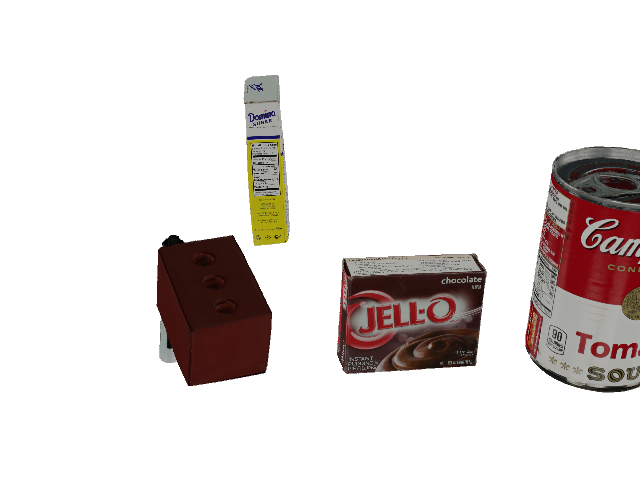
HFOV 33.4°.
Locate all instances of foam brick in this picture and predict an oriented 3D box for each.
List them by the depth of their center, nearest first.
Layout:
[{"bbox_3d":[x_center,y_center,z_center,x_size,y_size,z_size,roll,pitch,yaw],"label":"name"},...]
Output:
[{"bbox_3d":[-0.069,0.044,0.672,0.052,0.051,0.078,-10,44,-22],"label":"foam brick"}]

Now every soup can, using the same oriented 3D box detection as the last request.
[{"bbox_3d":[0.139,0.014,0.520,0.068,0.102,0.068,2,27,-1],"label":"soup can"}]

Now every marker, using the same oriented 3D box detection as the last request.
[{"bbox_3d":[-0.128,0.050,0.918,0.020,0.121,0.020,5,28,-3],"label":"marker"}]

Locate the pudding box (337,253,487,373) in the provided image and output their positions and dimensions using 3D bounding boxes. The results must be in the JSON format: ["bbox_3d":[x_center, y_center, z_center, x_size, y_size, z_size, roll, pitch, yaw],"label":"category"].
[{"bbox_3d":[0.072,0.058,0.858,0.113,0.090,0.039,-4,29,-10],"label":"pudding box"}]

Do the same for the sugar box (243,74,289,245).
[{"bbox_3d":[-0.063,-0.092,1.228,0.048,0.176,0.093,-5,26,-1],"label":"sugar box"}]
